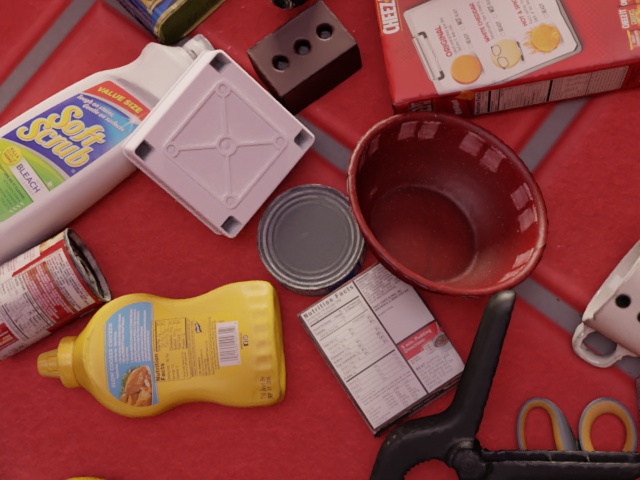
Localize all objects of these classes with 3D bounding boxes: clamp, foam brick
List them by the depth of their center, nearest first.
[{"bbox_3d":[0.105,0.145,0.772,0.210,0.036,0.164,-31,92,12],"label":"clamp"},{"bbox_3d":[-0.011,-0.149,0.878,0.078,0.051,0.053,-36,75,-3],"label":"foam brick"}]

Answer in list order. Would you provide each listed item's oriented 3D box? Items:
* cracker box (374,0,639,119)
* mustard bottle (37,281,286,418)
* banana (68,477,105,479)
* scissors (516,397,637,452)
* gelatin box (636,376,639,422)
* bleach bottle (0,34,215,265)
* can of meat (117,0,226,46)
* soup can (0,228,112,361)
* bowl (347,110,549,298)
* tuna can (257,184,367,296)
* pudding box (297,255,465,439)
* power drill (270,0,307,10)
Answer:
[{"bbox_3d":[0.152,-0.189,0.858,0.214,0.072,0.164,-10,74,6],"label":"cracker box"},{"bbox_3d":[-0.125,0.088,0.829,0.191,0.058,0.096,-6,80,6],"label":"mustard bottle"},{"bbox_3d":[-0.138,0.231,0.809,0.198,0.037,0.070,25,99,14],"label":"banana"},{"bbox_3d":[0.211,0.204,0.779,0.096,0.016,0.202,-24,74,1],"label":"scissors"},{"bbox_3d":[0.272,0.143,0.779,0.073,0.030,0.089,-1,76,6],"label":"gelatin box"},{"bbox_3d":[-0.194,-0.089,0.882,0.250,0.068,0.102,-39,75,-6],"label":"bleach bottle"},{"bbox_3d":[-0.128,-0.228,0.911,0.102,0.057,0.084,-44,76,-5],"label":"can of meat"},{"bbox_3d":[-0.227,0.044,0.849,0.102,0.068,0.068,-29,74,0],"label":"soup can"},{"bbox_3d":[0.089,-0.018,0.812,0.162,0.055,0.162,8,59,-14],"label":"bowl"},{"bbox_3d":[-0.006,0.001,0.849,0.086,0.033,0.086,-2,76,7],"label":"tuna can"},{"bbox_3d":[0.049,0.081,0.820,0.090,0.039,0.113,-33,72,-2],"label":"pudding box"},{"bbox_3d":[-0.064,-0.292,0.885,0.187,0.057,0.184,24,62,-5],"label":"power drill"}]
